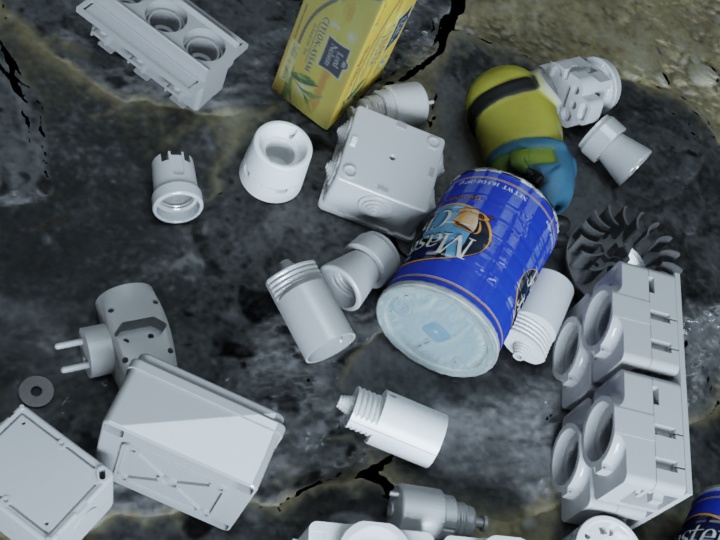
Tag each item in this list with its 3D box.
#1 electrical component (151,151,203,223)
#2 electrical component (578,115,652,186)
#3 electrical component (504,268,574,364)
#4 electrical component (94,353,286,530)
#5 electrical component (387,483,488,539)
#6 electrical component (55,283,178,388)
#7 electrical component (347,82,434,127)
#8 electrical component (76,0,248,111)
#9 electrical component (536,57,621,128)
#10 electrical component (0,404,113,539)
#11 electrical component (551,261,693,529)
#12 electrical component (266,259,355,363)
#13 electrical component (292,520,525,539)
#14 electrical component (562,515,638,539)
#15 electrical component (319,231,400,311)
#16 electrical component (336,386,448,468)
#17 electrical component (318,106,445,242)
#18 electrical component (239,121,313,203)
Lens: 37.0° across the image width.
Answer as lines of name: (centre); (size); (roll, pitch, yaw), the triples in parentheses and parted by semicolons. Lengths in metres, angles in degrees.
electrical component: (-0.148, -0.067, 0.862); (0.040, 0.040, 0.046); (0, 55, -20)
electrical component: (0.242, -0.115, 1.025); (0.055, 0.045, 0.045); (44, 56, 9)
electrical component: (0.146, 0.042, 0.898); (0.043, 0.043, 0.081); (31, 55, 0)
electrical component: (-0.117, 0.118, 0.721); (0.109, 0.108, 0.056); (25, 58, -4)
electrical component: (0.055, 0.180, 0.786); (0.078, 0.040, 0.040); (11, 58, -13)
electrical component: (-0.178, 0.056, 0.776); (0.079, 0.043, 0.077); (-11, 65, -24)
electrical component: (0.026, -0.146, 0.969); (0.078, 0.040, 0.040); (-12, 65, -25)
electrical component: (-0.169, -0.197, 0.916); (0.121, 0.063, 0.078); (37, 56, 4)
electrical component: (0.214, -0.175, 1.041); (0.057, 0.058, 0.078); (-19, 48, -31)
electrical component: (-0.217, 0.140, 0.706); (0.096, 0.061, 0.061); (34, 55, 11)
electrical component: (0.202, 0.099, 0.847); (0.060, 0.105, 0.186); (15, 57, -11)
electrical component: (-0.041, 0.027, 0.841); (0.043, 0.043, 0.081); (-19, 69, -28)
electrical component: (0.048, 0.238, 0.738); (0.186, 0.060, 0.105); (9, 58, -14)
electrical component: (0.176, 0.217, 0.803); (0.055, 0.047, 0.055); (9, 58, -15)
electrical component: (0.000, 0.000, 0.871); (0.045, 0.045, 0.055); (43, 56, 8)
electrical component: (0.021, 0.114, 0.812); (0.081, 0.043, 0.043); (23, 56, -5)
electrical component: (0.021, -0.084, 0.925); (0.100, 0.048, 0.099); (21, 57, -8)
electrical component: (-0.069, -0.091, 0.899); (0.055, 0.047, 0.055); (9, 58, -15)
